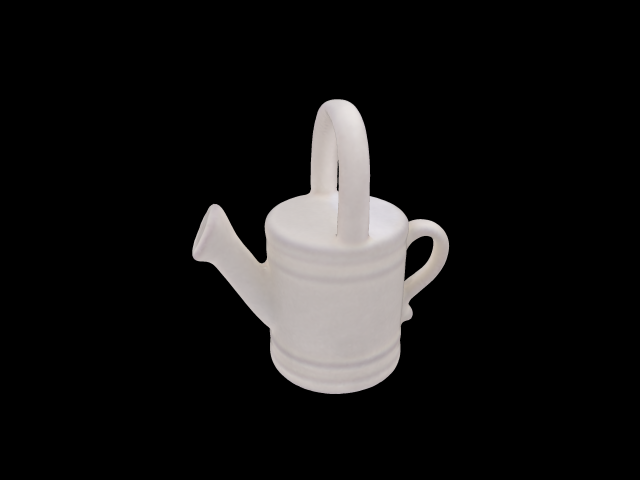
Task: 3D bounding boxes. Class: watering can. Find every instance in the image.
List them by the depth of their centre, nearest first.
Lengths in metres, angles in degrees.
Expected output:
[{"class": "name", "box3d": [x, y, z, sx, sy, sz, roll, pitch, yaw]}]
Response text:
[{"class": "watering can", "box3d": [0.004, 0.002, 0.398, 0.173, 0.194, 0.100, -16, 30, -29]}]
